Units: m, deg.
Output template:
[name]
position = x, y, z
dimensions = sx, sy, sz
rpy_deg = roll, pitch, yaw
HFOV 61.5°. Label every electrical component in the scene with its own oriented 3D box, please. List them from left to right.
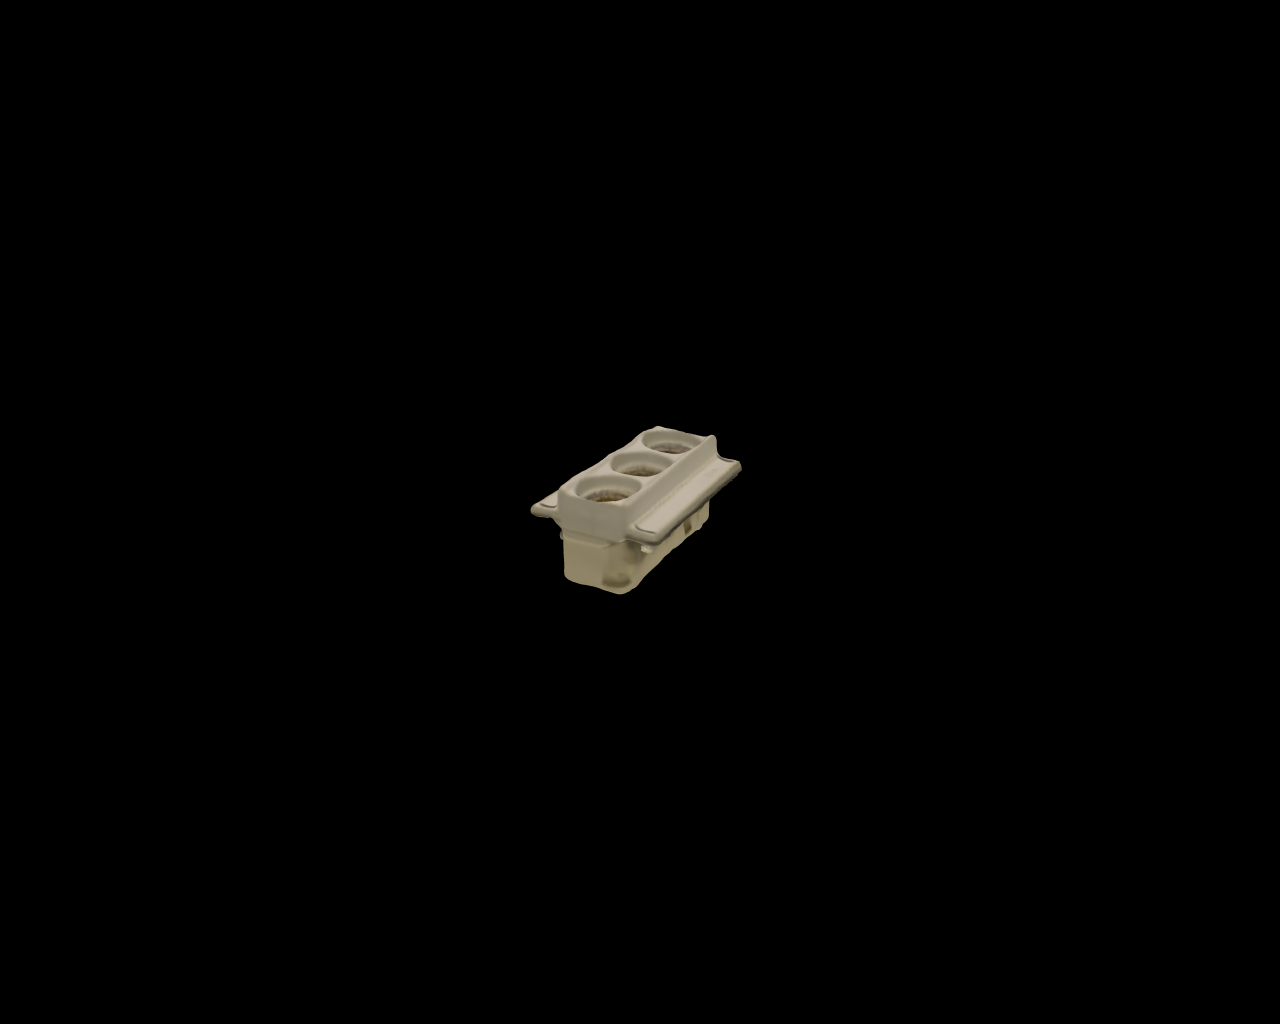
[electrical component]
position = 0.001, -0.003, 0.650
dimensions = 0.079, 0.063, 0.121
rpy_deg = 12, 27, 25
